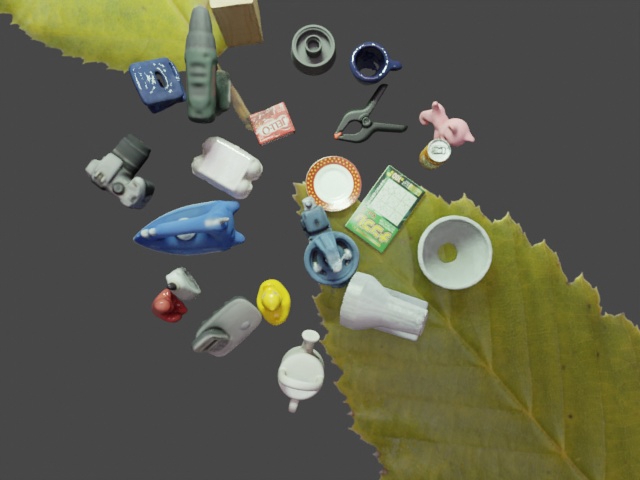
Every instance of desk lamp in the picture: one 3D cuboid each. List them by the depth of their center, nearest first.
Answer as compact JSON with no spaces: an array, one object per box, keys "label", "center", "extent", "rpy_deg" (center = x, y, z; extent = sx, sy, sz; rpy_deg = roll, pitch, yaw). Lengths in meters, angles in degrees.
[{"label":"desk lamp","center":[0.142,0.149,1.227],"extent":[0.203,0.213,0.118],"rpy_deg":[17,87,0]}]

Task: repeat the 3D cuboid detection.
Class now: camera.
[{"label":"camera","center":[-0.435,-0.161,1.290],"extent":[0.143,0.101,0.137],"rpy_deg":[37,88,1]}]

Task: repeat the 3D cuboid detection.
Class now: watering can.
[{"label":"watering can","center":[-0.041,0.283,1.229],"extent":[0.101,0.194,0.173],"rpy_deg":[-8,87,-1]}]

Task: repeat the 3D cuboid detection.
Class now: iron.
[{"label":"iron","center":[-0.304,-0.022,1.265],"extent":[0.258,0.141,0.119],"rpy_deg":[-10,87,-1]}]

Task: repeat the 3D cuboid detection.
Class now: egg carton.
[{"label":"egg carton","center":[-0.211,-0.166,1.309],"extent":[0.150,0.069,0.107],"rpy_deg":[29,87,1]}]

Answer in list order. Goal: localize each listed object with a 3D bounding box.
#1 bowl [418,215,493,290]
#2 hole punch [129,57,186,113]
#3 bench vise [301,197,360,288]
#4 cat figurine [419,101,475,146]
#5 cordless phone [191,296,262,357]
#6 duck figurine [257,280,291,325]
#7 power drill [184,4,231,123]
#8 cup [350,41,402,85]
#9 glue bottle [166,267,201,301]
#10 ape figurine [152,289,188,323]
[{"label":"bowl","center":[0.300,0.029,1.304],"extent":[0.167,0.074,0.167],"rpy_deg":[0,87,-1]},{"label":"hole punch","center":[-0.368,-0.360,1.305],"extent":[0.101,0.091,0.109],"rpy_deg":[-24,88,-1]},{"label":"bench vise","center":[0.002,0.012,1.228],"extent":[0.121,0.219,0.207],"rpy_deg":[-40,88,-2]},{"label":"cat figurine","center":[0.288,-0.258,1.295],"extent":[0.067,0.117,0.128],"rpy_deg":[-34,88,-2]},{"label":"cordless phone","center":[-0.205,0.191,1.235],"extent":[0.094,0.185,0.147],"rpy_deg":[45,88,2]},{"label":"duck figurine","center":[-0.106,0.142,1.288],"extent":[0.077,0.086,0.105],"rpy_deg":[-12,88,-1]},{"label":"power drill","center":[-0.247,-0.359,1.248],"extent":[0.075,0.208,0.230],"rpy_deg":[0,87,0]},{"label":"cup","center":[0.125,-0.392,1.310],"extent":[0.117,0.095,0.092],"rpy_deg":[4,87,0]},{"label":"glue bottle","center":[-0.306,0.097,1.244],"extent":[0.037,0.173,0.078],"rpy_deg":[-32,88,-2]},{"label":"ape figurine","center":[-0.344,0.149,1.282],"extent":[0.076,0.092,0.078],"rpy_deg":[-1,87,0]}]
